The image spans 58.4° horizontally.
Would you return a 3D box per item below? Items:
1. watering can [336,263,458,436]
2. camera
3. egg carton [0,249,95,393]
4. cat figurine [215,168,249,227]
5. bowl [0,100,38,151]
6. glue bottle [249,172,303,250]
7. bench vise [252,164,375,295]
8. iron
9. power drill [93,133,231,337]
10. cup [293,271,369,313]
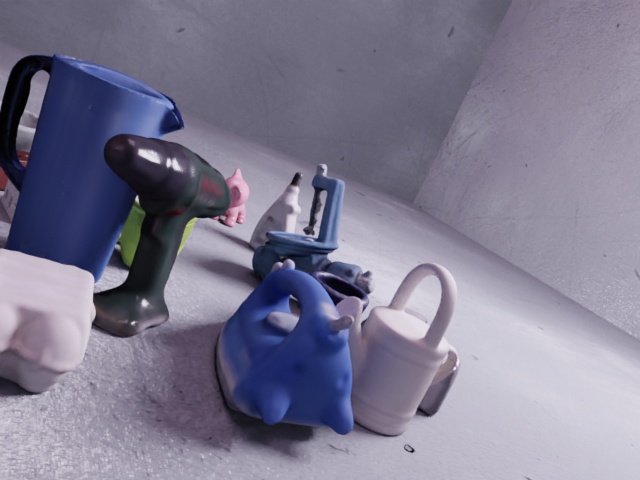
[{"bbox_3d":[0.092,0.115,0.659,0.173,0.194,0.100,12,17,-47],"label":"watering can"},{"bbox_3d":[0.129,0.152,0.805,0.143,0.101,0.137,29,12,18],"label":"camera"},{"bbox_3d":[-0.252,0.065,0.494,0.107,0.069,0.150,19,13,-25],"label":"egg carton"},{"bbox_3d":[-0.180,-0.093,1.205,0.067,0.118,0.128,25,12,3],"label":"cat figurine"},{"bbox_3d":[-0.546,-0.186,0.982,0.167,0.075,0.167,24,12,-5],"label":"bowl"},{"bbox_3d":[-0.072,-0.050,1.098,0.078,0.173,0.037,30,13,25],"label":"glue bottle"},{"bbox_3d":[0.011,0.002,0.927,0.207,0.220,0.122,26,12,8],"label":"bench vise"},{"bbox_3d":[-0.039,0.092,0.627,0.119,0.141,0.257,18,13,-28],"label":"iron"},{"bbox_3d":[-0.179,-0.008,0.617,0.075,0.208,0.230,27,12,11],"label":"power drill"},{"bbox_3d":[-0.001,0.100,0.783,0.118,0.095,0.091,17,14,-33],"label":"cup"}]
